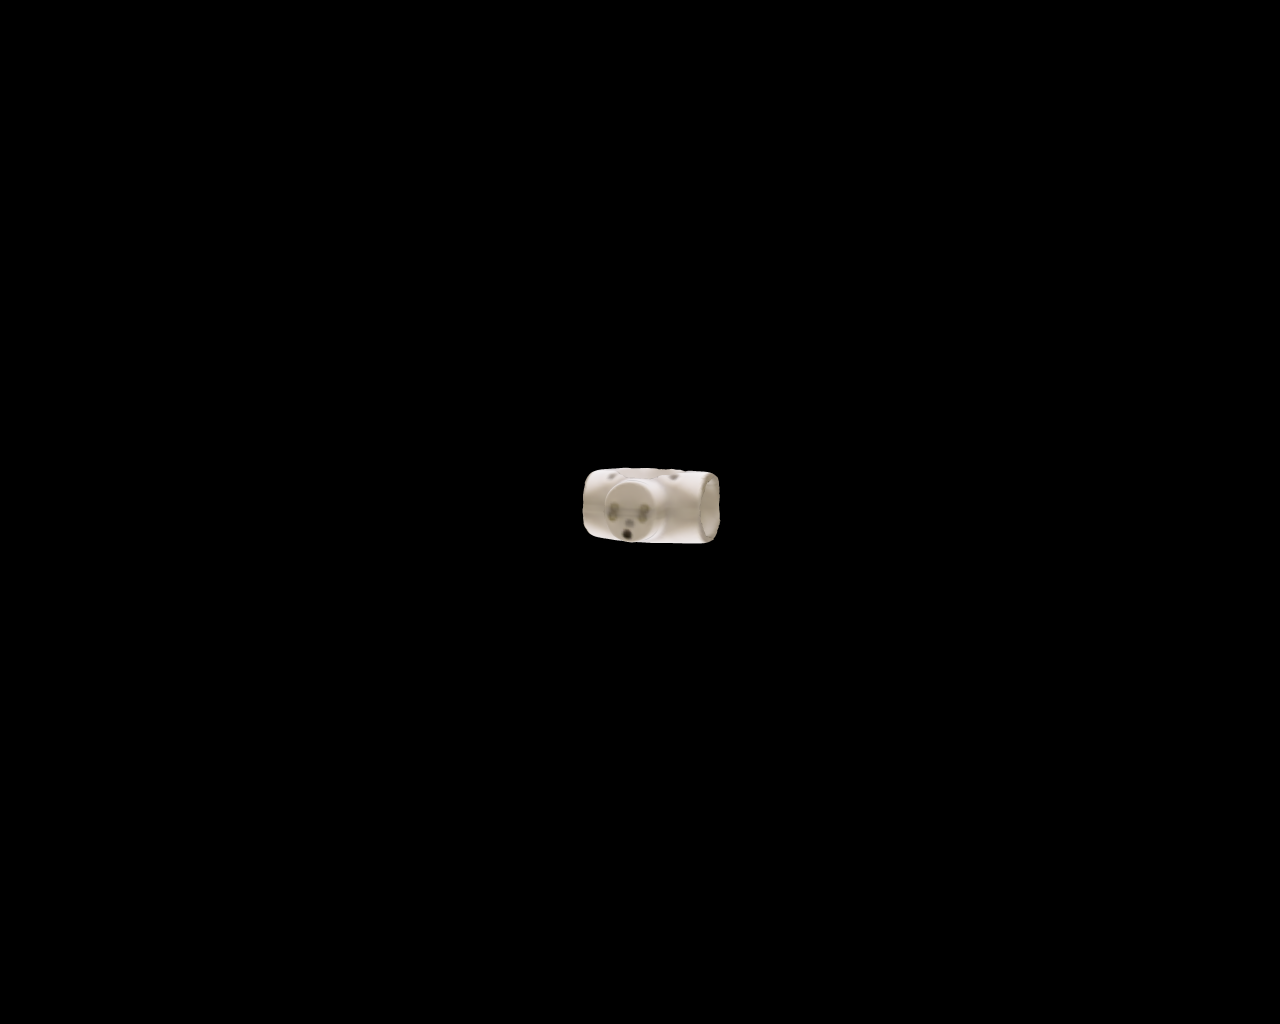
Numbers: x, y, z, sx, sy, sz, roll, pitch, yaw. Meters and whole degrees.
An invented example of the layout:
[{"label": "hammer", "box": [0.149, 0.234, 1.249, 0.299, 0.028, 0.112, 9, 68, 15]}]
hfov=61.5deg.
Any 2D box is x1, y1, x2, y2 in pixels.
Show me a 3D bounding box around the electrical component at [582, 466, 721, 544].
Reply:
[{"label": "electrical component", "box": [0.001, -0.003, 0.650, 0.077, 0.044, 0.079, 3, 8, 22]}]
